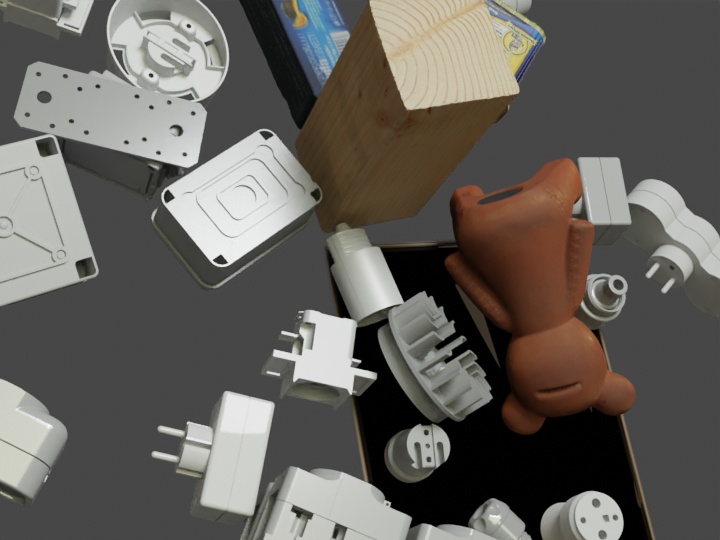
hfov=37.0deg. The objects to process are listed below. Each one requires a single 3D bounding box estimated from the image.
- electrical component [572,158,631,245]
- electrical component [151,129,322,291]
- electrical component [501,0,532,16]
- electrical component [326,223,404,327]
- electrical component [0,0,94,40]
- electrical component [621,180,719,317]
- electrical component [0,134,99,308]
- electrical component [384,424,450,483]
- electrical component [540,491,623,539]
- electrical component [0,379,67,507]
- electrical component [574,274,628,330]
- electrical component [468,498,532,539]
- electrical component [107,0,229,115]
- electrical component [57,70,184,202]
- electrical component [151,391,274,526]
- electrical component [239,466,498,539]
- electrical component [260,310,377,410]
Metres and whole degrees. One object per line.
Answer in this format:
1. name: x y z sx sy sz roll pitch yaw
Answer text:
1. electrical component: 0.190 -0.060 0.947 0.077 0.047 0.065 -1 68 -10
2. electrical component: -0.096 -0.046 0.836 0.113 0.057 0.078 -37 84 -28
3. electrical component: 0.119 -0.298 1.018 0.074 0.052 0.138 -29 80 -27
4. electrical component: 0.000 0.000 0.858 0.043 0.043 0.081 -17 75 -24
5. electrical component: -0.245 -0.258 0.869 0.079 0.063 0.121 18 63 -11
6. electrical component: 0.280 -0.009 0.954 0.138 0.052 0.074 45 62 3
7. electrical component: -0.254 -0.029 0.757 0.109 0.056 0.108 -19 96 -25
8. electrical component: 0.044 0.137 0.814 0.040 0.046 0.040 6 68 -16
9. electrical component: 0.171 0.197 0.829 0.045 0.055 0.045 7 65 -16
10. electrical component: -0.248 0.109 0.720 0.095 0.053 0.059 29 62 -6
11. electrical component: 0.203 0.023 0.908 0.043 0.062 0.043 7 66 -16
12. electrical component: 0.114 0.205 0.818 0.061 0.035 0.035 44 62 -1
13. electrical component: -0.156 -0.171 0.863 0.099 0.064 0.099 7 66 -16
14. electrical component: -0.177 -0.102 0.828 0.096 0.061 0.061 25 63 -8
15. electrical component: -0.109 0.130 0.764 0.076 0.047 0.083 15 64 -13
16. electrical component: 0.017 0.201 0.745 0.186 0.105 0.060 25 63 -8
17. electrical component: -0.030 0.067 0.821 0.081 0.042 0.063 15 63 -13
